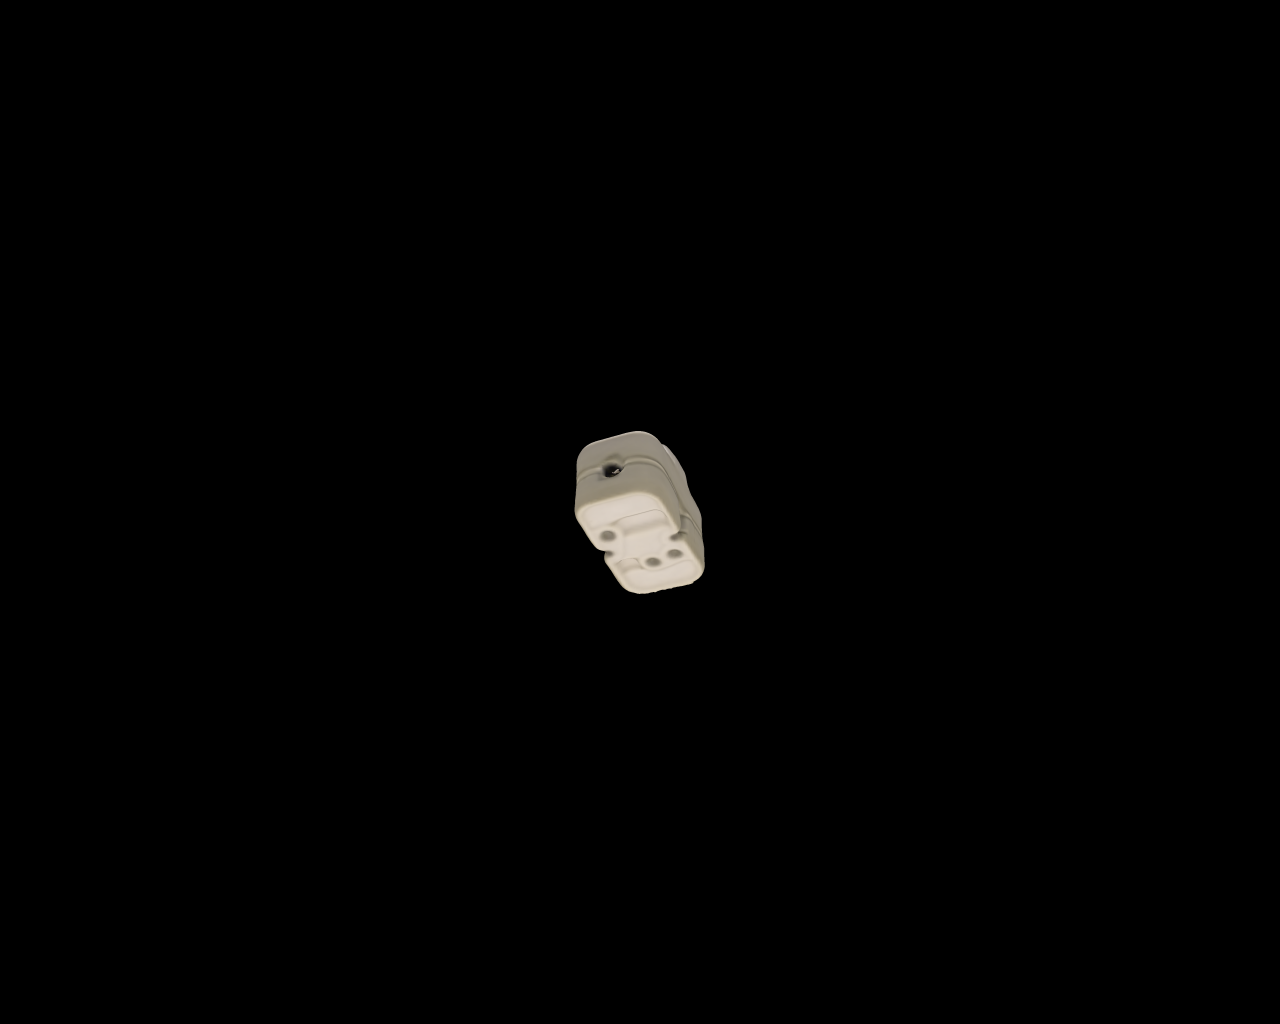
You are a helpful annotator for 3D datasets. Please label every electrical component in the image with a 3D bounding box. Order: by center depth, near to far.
[{"bbox_3d":[0.001,-0.003,0.650,0.054,0.059,0.095,-14,-42,17],"label":"electrical component"}]
